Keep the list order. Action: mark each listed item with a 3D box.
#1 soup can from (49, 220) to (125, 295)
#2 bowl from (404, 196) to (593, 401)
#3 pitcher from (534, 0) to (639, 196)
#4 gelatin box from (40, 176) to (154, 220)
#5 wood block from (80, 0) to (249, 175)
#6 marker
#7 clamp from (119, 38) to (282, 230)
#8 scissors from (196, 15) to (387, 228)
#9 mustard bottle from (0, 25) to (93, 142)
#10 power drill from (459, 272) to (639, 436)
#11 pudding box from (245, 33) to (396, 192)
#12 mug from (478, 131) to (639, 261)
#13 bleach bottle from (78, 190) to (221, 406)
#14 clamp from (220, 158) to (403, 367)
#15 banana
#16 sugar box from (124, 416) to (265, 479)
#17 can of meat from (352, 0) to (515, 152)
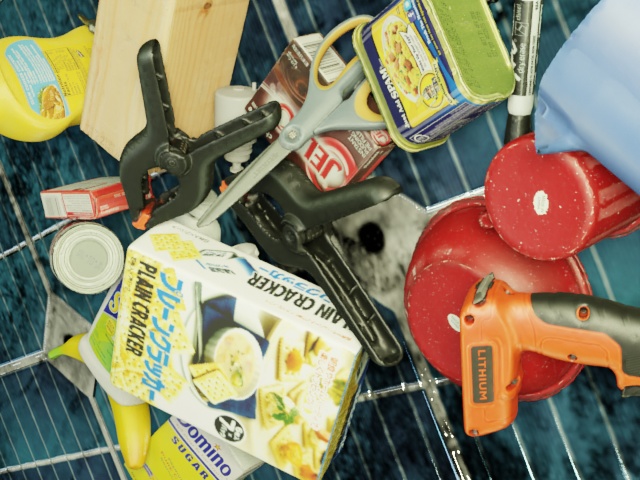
[{"bbox_3d":[-0.225,0.016,1.025,0.102,0.068,0.068,-171,65,-75],"label":"soup can"},{"bbox_3d":[0.116,0.052,0.780,0.162,0.055,0.162,18,117,39],"label":"bowl"},{"bbox_3d":[0.251,-0.051,0.573,0.243,0.144,0.149,46,144,16],"label":"pitcher"},{"bbox_3d":[-0.218,-0.042,1.047,0.089,0.073,0.030,2,106,43],"label":"gelatin box"},{"bbox_3d":[-0.129,-0.170,0.901,0.090,0.090,0.206,38,128,28],"label":"wood block"},{"bbox_3d":[0.137,-0.117,0.720,0.020,0.020,0.121,18,118,38],"label":"marker"},{"bbox_3d":[-0.105,-0.072,0.867,0.120,0.039,0.172,23,130,0],"label":"clamp"},{"bbox_3d":[0.001,-0.073,0.785,0.096,0.016,0.201,30,83,10],"label":"scissors"},{"bbox_3d":[-0.250,-0.137,0.955,0.058,0.191,0.096,-31,83,44],"label":"mustard bottle"},{"bbox_3d":[0.188,0.094,0.690,0.188,0.057,0.184,0,108,18],"label":"power drill"},{"bbox_3d":[0.001,-0.093,0.844,0.113,0.039,0.090,55,135,13],"label":"pudding box"},{"bbox_3d":[0.152,-0.032,0.695,0.117,0.081,0.093,-21,91,46],"label":"mug"},{"bbox_3d":[-0.158,0.045,1.033,0.103,0.067,0.251,48,129,27],"label":"bleach bottle"},{"bbox_3d":[-0.006,0.001,0.840,0.210,0.036,0.164,26,132,45],"label":"clamp"},{"bbox_3d":[-0.220,0.155,1.130,0.198,0.037,0.070,43,107,39],"label":"banana"},{"bbox_3d":[-0.128,0.224,1.085,0.093,0.048,0.176,55,135,13],"label":"sugar box"},{"bbox_3d":[0.079,-0.124,0.734,0.084,0.057,0.102,-31,79,55],"label":"can of meat"}]
